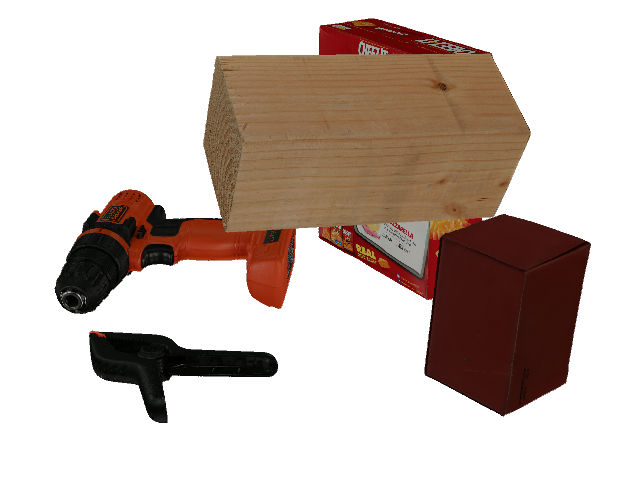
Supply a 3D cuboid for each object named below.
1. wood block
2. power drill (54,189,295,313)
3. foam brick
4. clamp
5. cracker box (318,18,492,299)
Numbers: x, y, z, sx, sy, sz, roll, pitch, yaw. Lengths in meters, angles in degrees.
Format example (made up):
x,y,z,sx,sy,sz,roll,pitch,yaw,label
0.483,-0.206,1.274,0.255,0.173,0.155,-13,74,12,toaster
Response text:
x,y,z,sx,sy,sz,roll,pitch,yaw,label
0.029,-0.072,0.760,0.205,0.091,0.090,-3,-40,-17,wood block
-0.120,0.014,0.923,0.187,0.057,0.184,7,29,5,power drill
0.088,0.034,0.511,0.052,0.078,0.051,-17,31,-40,foam brick
-0.172,0.130,1.089,0.210,0.036,0.164,10,17,32,clamp
0.071,-0.077,0.957,0.072,0.214,0.164,-16,29,-32,cracker box
